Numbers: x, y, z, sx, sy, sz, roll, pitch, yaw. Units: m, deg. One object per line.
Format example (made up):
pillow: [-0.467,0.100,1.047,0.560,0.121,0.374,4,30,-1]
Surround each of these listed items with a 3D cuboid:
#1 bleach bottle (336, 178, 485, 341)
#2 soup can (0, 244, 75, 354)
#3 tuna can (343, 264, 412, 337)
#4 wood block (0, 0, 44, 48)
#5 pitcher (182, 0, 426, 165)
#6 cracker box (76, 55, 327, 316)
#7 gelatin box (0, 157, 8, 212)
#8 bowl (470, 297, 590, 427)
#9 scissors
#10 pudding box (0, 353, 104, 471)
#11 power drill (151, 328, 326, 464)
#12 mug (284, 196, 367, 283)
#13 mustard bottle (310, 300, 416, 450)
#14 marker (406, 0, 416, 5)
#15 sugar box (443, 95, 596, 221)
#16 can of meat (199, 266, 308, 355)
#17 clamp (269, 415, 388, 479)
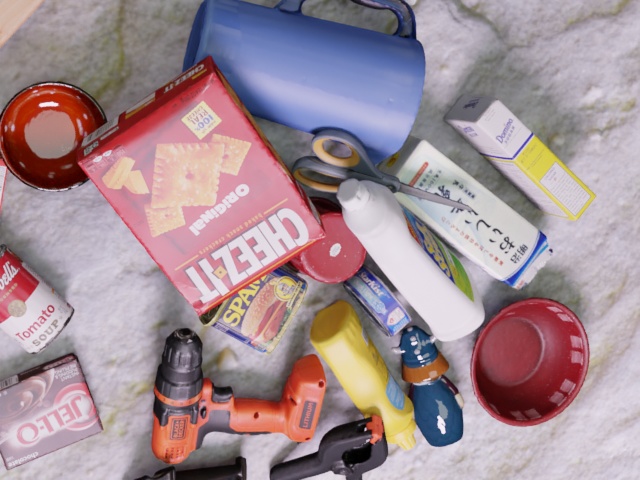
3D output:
bleach bottle: [0.094,0.015,1.165,0.068,0.102,0.250,-28,139,17]
soup can: [-0.317,0.063,1.118,0.068,0.069,0.102,-46,110,-5]
tuna can: [0.065,0.071,1.225,0.033,0.086,0.086,-41,108,-5]
wood block: [-0.298,-0.277,1.052,0.090,0.090,0.206,42,87,-19]
pitcher: [-0.016,-0.189,1.137,0.242,0.145,0.149,13,54,-16]
cracker box: [-0.117,-0.051,1.081,0.164,0.072,0.213,-32,115,6]
gelatin box: [-0.366,-0.048,1.104,0.073,0.030,0.089,9,96,-20]
bowl: [0.247,0.144,1.309,0.162,0.055,0.162,-3,100,-16]
scissors: [0.070,-0.074,1.143,0.202,0.016,0.096,7,141,3]
pudding box: [-0.303,0.185,1.159,0.113,0.039,0.090,-21,106,-12]
power drill: [-0.092,0.168,1.182,0.187,0.057,0.185,0,128,-16]
mug: [-0.008,0.001,1.193,0.117,0.082,0.093,4,98,-18]
mustard bottle: [0.059,0.167,1.235,0.058,0.096,0.191,-29,108,10]
marker: [0.052,-0.288,1.194,0.121,0.020,0.020,12,96,-18]
sugar box: [0.232,-0.097,1.242,0.176,0.093,0.048,43,85,-19]
can of meat: [-0.073,0.068,1.199,0.083,0.057,0.102,31,90,-22]
clamp: [0.033,0.258,1.234,0.120,0.039,0.172,22,137,-29]
